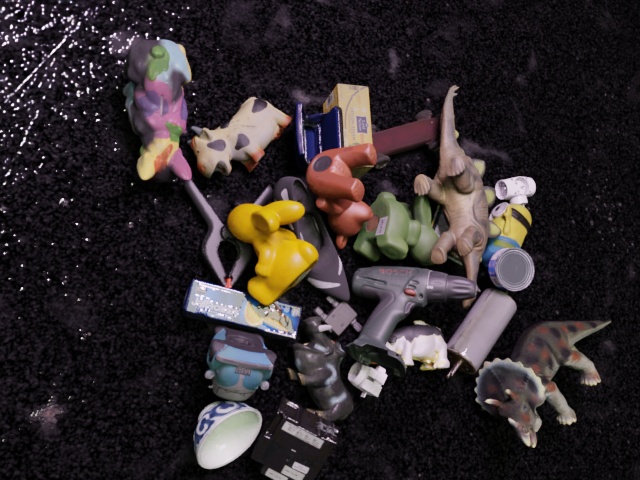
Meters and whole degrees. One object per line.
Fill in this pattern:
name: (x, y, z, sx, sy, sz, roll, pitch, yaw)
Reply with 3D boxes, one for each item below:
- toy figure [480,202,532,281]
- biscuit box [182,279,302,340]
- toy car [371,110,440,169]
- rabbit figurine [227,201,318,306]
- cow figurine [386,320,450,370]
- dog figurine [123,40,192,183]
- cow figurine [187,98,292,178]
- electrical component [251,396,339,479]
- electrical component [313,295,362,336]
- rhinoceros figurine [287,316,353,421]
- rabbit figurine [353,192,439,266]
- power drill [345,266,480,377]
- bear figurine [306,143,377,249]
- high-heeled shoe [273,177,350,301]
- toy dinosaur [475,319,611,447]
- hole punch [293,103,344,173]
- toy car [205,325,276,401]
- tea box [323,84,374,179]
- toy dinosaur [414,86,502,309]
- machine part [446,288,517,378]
toy figure: (0.393, 0.004, 1.145, 0.089, 0.082, 0.180, 29, 65, -22)
biscuit box: (-0.138, 0.125, 0.947, 0.203, 0.063, 0.059, 16, 72, -15)
toy car: (0.175, -0.212, 1.135, 0.202, 0.053, 0.089, -19, 74, -18)
rabbit figurine: (-0.092, 0.003, 0.917, 0.173, 0.162, 0.122, 47, 50, 12)
cow figurine: (0.162, 0.198, 1.028, 0.167, 0.068, 0.098, 9, 69, -20)
dog figurine: (-0.273, -0.205, 0.923, 0.108, 0.191, 0.219, -3, 63, -25)
cow figurine: (-0.158, -0.191, 1.002, 0.127, 0.085, 0.195, 39, 65, -4)
electrical component: (-0.047, 0.345, 0.900, 0.115, 0.058, 0.134, 31, 108, -1)
electrical component: (0.036, 0.150, 1.021, 0.094, 0.021, 0.063, 45, 68, -5)
rhinoceros figurine: (0.004, 0.233, 0.965, 0.112, 0.073, 0.190, -18, 84, -20)
rabbit figurine: (0.168, -0.013, 1.072, 0.170, 0.121, 0.159, 25, 62, -28)
power drill: (0.150, 0.134, 0.964, 0.232, 0.085, 0.207, 11, 60, 25)
bear figurine: (0.054, -0.072, 0.981, 0.195, 0.132, 0.120, 57, 47, -44)
high-heeled shoe: (-0.002, -0.003, 0.975, 0.086, 0.145, 0.248, -39, 88, -28)
toy dinosaur: (0.451, 0.245, 1.086, 0.192, 0.131, 0.405, 50, 59, -11)
hole punch: (-0.018, -0.193, 1.031, 0.092, 0.116, 0.142, -1, 79, -24)
toy car: (-0.141, 0.209, 0.887, 0.109, 0.162, 0.103, 17, 92, -17)
tea box: (0.054, -0.211, 1.071, 0.068, 0.098, 0.169, 0, 79, -18)
toy dinosaur: (0.276, -0.100, 1.069, 0.198, 0.105, 0.471, 4, 80, -53)
machine part: (0.322, 0.181, 1.081, 0.079, 0.079, 0.243, 43, 67, -5)
